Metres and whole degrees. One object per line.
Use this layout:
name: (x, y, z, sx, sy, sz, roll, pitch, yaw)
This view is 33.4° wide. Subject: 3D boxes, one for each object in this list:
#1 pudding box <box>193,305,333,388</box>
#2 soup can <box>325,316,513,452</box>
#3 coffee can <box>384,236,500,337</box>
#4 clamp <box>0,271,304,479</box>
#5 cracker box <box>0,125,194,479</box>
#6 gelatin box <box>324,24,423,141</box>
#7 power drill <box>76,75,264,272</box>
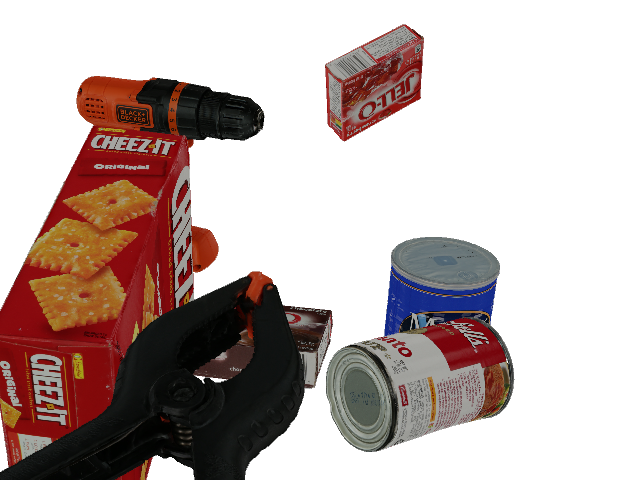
pudding box: (-0.051, 0.086, 0.908, 0.113, 0.039, 0.090, 7, 21, 7)
soup can: (0.062, 0.090, 0.675, 0.102, 0.068, 0.069, -9, 5, -36)
coffee can: (0.113, 0.081, 1.033, 0.103, 0.140, 0.103, 3, 25, -2)
clamp: (-0.048, 0.080, 0.426, 0.120, 0.039, 0.171, 25, 48, 18)
cracker box: (-0.126, 0.054, 0.645, 0.072, 0.164, 0.213, 6, 35, 2)
gelatin box: (0.048, -0.137, 0.927, 0.089, 0.030, 0.073, -30, -33, -19)
power drill: (-0.140, -0.065, 1.029, 0.185, 0.188, 0.057, 10, 30, 17)
